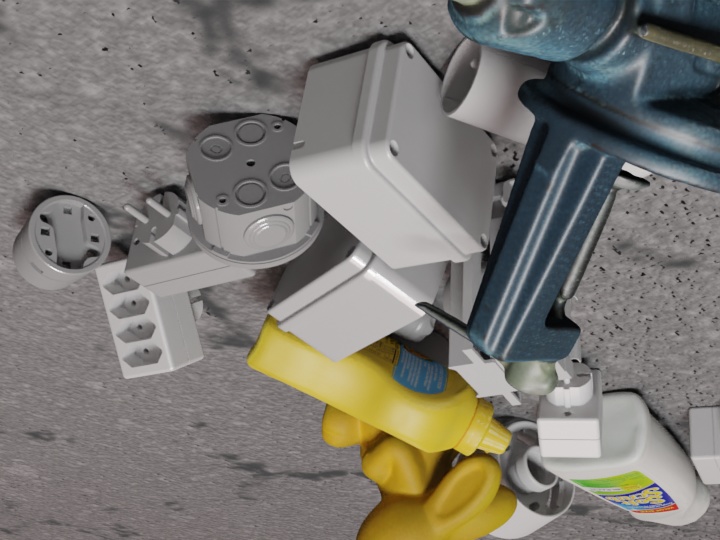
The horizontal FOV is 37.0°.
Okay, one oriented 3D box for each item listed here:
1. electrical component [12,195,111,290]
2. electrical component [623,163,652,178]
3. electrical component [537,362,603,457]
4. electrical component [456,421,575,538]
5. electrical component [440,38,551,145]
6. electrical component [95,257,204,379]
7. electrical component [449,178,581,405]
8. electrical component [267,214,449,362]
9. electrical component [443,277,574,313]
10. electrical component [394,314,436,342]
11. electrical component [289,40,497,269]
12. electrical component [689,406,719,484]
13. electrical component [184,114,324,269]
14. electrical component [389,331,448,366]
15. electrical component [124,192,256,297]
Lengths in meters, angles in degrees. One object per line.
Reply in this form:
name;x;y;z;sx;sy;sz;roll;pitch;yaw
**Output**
electrical component;-0.202;-0.016;0.721;0.055;0.055;0.047;22;151;-27
electrical component;0.135;-0.064;0.578;0.040;0.040;0.046;22;154;-26
electrical component;0.165;0.097;0.846;0.047;0.065;0.076;-2;121;15
electrical component;0.143;0.188;0.974;0.099;0.099;0.064;22;142;-25
electrical component;0.086;-0.085;0.543;0.081;0.043;0.043;17;150;-18
electrical component;-0.139;0.027;0.774;0.047;0.083;0.076;-12;-176;30
electrical component;0.090;0.006;0.628;0.063;0.121;0.078;-11;147;25
electrical component;0.000;0.000;0.675;0.057;0.078;0.113;36;143;-18
electrical component;0.110;0.020;0.722;0.079;0.043;0.077;-4;-176;-39
electrical component;0.024;0.027;0.771;0.061;0.035;0.035;26;146;-27
electrical component;0.022;-0.058;0.571;0.057;0.078;0.113;-9;148;33
electrical component;0.325;0.148;0.914;0.077;0.047;0.065;-7;148;24
electrical component;-0.061;-0.045;0.612;0.080;0.080;0.051;5;146;2
electrical component;0.025;0.077;0.857;0.099;0.064;0.099;0;139;0
electrical component;-0.119;-0.025;0.693;0.083;0.047;0.076;-12;146;31
